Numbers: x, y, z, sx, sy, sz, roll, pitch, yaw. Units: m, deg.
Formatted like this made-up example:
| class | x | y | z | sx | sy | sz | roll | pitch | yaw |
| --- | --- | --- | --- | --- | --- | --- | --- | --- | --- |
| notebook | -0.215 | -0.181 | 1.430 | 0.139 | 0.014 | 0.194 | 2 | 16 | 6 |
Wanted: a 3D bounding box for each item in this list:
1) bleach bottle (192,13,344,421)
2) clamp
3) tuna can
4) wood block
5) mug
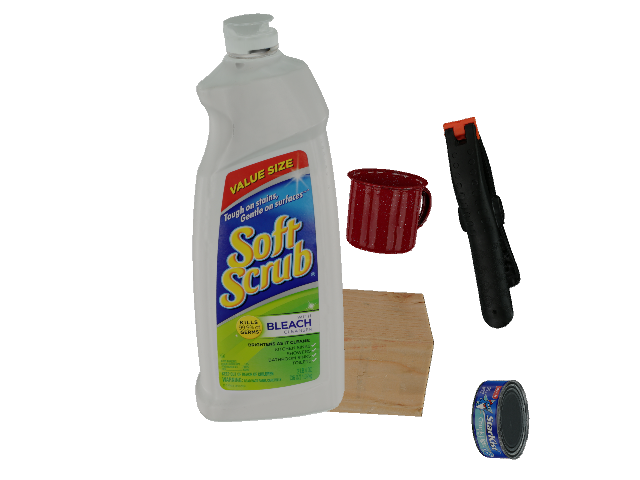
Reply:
| class | x | y | z | sx | sy | sz | roll | pitch | yaw |
| --- | --- | --- | --- | --- | --- | --- | --- | --- | --- |
| bleach bottle | -0.040 | -0.012 | 0.660 | 0.102 | 0.251 | 0.068 | -5 | 23 | 0 |
| clamp | 0.135 | -0.013 | 0.887 | 0.039 | 0.171 | 0.120 | -17 | 19 | 12 |
| tuna can | 0.197 | 0.195 | 1.167 | 0.034 | 0.086 | 0.086 | -4 | -2 | 32 |
| wood block | -0.004 | 0.104 | 1.028 | 0.206 | 0.090 | 0.091 | 4 | 28 | -4 |
| mug | 0.083 | -0.035 | 1.242 | 0.117 | 0.081 | 0.093 | -8 | 21 | -39 |
